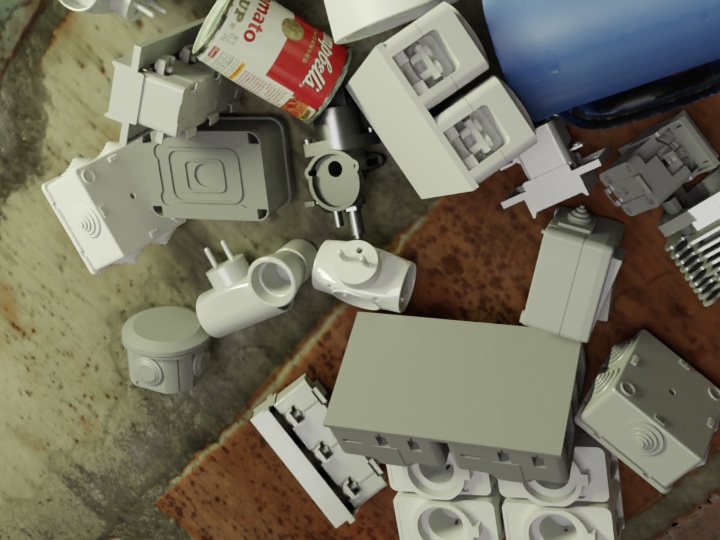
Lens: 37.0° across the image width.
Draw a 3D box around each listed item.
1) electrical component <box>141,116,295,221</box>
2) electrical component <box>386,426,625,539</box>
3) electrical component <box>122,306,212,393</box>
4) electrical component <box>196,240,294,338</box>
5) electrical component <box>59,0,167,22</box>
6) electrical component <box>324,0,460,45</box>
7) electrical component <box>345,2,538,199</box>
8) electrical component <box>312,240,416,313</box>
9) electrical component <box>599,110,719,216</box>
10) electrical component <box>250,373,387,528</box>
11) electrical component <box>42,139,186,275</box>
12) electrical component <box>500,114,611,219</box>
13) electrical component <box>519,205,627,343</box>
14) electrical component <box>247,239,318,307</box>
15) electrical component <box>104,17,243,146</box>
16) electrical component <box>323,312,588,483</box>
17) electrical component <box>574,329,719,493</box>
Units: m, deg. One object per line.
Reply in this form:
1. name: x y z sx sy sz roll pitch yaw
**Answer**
1. electrical component: -0.116 -0.086 0.895 0.113 0.057 0.078 3 112 21
2. electrical component: 0.120 0.182 0.907 0.186 0.060 0.105 -2 110 23
3. electrical component: -0.173 0.070 0.971 0.080 0.080 0.051 12 120 18
4. electrical component: -0.109 0.012 0.941 0.077 0.043 0.079 -22 102 28
5. electrical component: -0.191 -0.224 0.857 0.079 0.077 0.044 33 119 6
6. electrical component: 0.022 -0.208 0.762 0.108 0.108 0.060 -17 98 27
7. electrical component: 0.053 -0.112 0.745 0.060 0.186 0.105 -35 96 -4
8. electrical component: 0.000 0.000 0.875 0.077 0.079 0.044 15 76 16
9. electrical component: 0.208 -0.073 0.756 0.042 0.064 0.081 51 161 -4
10. electrical component: -0.034 0.157 0.954 0.063 0.078 0.121 -38 94 1
11. electrical component: -0.208 -0.057 0.923 0.048 0.100 0.099 -20 103 41
12. electrical component: 0.140 -0.080 0.801 0.081 0.042 0.063 -24 99 28
13. electrical component: 0.166 -0.002 0.811 0.061 0.061 0.096 17 116 15
14. electrical component: -0.061 -0.001 0.903 0.044 0.065 0.044 8 113 19
15. electrical component: -0.139 -0.146 0.843 0.063 0.121 0.078 21 118 10
16. electrical component: 0.079 0.101 0.855 0.186 0.105 0.060 4 146 21
17. electrical component: 0.222 0.103 0.812 0.100 0.099 0.048 39 133 3
